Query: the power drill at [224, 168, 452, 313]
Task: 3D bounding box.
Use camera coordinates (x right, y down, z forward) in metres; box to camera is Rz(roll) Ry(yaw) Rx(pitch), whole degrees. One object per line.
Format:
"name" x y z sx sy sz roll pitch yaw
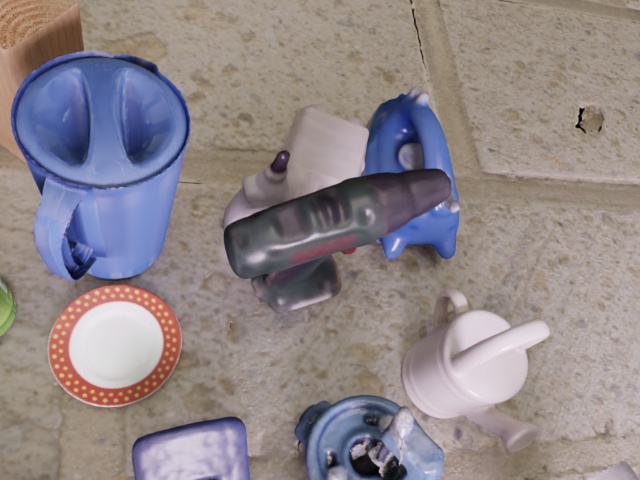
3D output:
"power drill" 0.006 0.002 0.612 0.230 0.208 0.075 -16 71 -23

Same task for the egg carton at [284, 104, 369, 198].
"egg carton" 0.004 -0.103 0.741 0.107 0.069 0.150 18 61 -9

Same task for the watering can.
"watering can" 0.175 0.133 0.612 0.101 0.194 0.173 -34 79 -28

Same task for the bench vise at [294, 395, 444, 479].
"bench vise" 0.082 0.219 0.527 0.207 0.219 0.122 34 60 0

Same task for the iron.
"iron" 0.122 -0.109 0.740 0.119 0.141 0.258 0 66 -17

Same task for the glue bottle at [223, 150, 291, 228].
"glue bottle" -0.060 -0.050 0.636 0.078 0.173 0.037 -9 68 -21

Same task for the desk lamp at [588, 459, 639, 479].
"desk lamp" 0.250 0.323 0.535 0.118 0.213 0.203 -15 71 -23

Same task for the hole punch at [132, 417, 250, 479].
"hole punch" -0.116 0.224 0.536 0.109 0.091 0.101 -7 68 -20
